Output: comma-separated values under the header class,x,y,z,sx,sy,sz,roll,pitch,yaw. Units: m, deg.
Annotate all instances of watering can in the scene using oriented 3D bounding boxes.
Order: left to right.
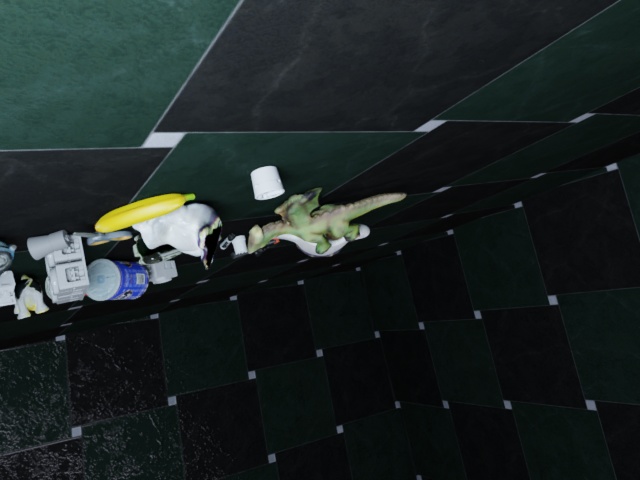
class,x,y,z,sx,sy,sz,roll,pitch,yaw
watering can,-0.031,-0.014,1.518,0.348,0.105,0.222,-2,167,-7

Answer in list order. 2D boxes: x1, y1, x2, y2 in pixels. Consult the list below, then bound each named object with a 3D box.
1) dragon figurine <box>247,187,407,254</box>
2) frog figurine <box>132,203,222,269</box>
class,x,y,z,sx,sy,sz,roll,pitch,yaw
dragon figurine,0.004,-0.064,1.273,0.408,0.124,0.240,-26,160,12
frog figurine,-0.283,-0.025,1.027,0.160,0.124,0.135,18,160,9
